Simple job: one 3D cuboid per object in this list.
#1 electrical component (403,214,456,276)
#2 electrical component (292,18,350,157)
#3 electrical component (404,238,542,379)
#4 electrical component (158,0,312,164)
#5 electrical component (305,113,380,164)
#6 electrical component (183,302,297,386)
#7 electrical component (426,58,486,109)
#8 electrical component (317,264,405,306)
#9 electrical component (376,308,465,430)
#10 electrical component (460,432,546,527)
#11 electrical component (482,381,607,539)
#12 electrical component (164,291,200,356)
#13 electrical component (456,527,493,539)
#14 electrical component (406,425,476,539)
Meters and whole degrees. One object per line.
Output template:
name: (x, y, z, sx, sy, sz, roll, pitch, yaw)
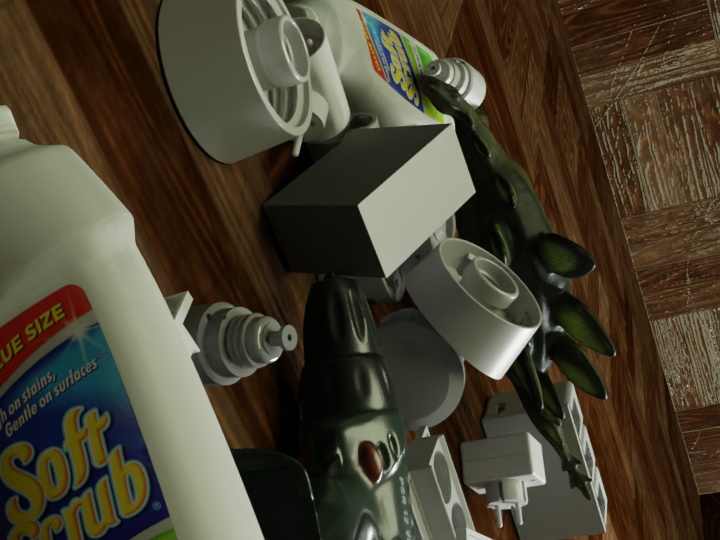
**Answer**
electrical component: (0.028, -0.032, 0.812, 0.051, 0.080, 0.080, -29, 105, -65)
electrical component: (-0.038, -0.113, 0.718, 0.077, 0.043, 0.079, 70, 26, -54)
electrical component: (0.077, 0.027, 0.758, 0.099, 0.064, 0.099, 30, 26, -17)
electrical component: (-0.065, -0.123, 0.636, 0.108, 0.060, 0.108, -13, 90, -71)
electrical component: (-0.008, -0.082, 0.783, 0.055, 0.055, 0.047, -68, 144, -59)
electrical component: (-0.065, 0.035, 0.517, 0.040, 0.078, 0.040, 16, 70, -55)
electrical component: (0.074, -0.154, 0.880, 0.078, 0.040, 0.040, 15, 64, -63)
electrical component: (0.000, 0.000, 0.759, 0.055, 0.047, 0.055, -13, 90, -71)
electrical component: (0.036, 0.069, 0.769, 0.051, 0.080, 0.080, -56, 131, -71)
electrical component: (0.131, 0.193, 0.973, 0.047, 0.066, 0.076, 44, 37, -57)
electrical component: (0.191, 0.196, 1.103, 0.061, 0.089, 0.150, -58, 132, -64)
electrical component: (-0.105, 0.030, 0.452, 0.081, 0.042, 0.063, -77, 146, -53)
electrical component: (0.055, 0.183, 0.572, 0.121, 0.063, 0.078, 46, 40, -65)
electrical component: (0.041, 0.180, 0.732, 0.078, 0.063, 0.121, -56, 130, -65)
